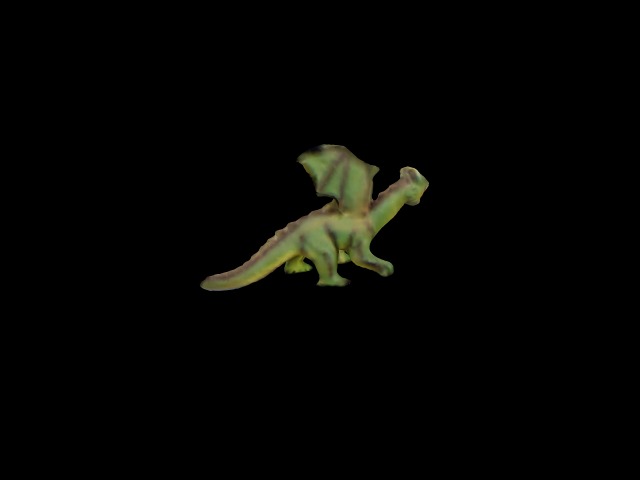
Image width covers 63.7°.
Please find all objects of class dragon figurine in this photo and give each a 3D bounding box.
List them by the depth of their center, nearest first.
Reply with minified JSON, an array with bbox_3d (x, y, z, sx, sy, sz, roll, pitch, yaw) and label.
[{"bbox_3d":[0.003,-0.043,0.850,0.411,0.238,0.124,-9,25,-18],"label":"dragon figurine"}]
